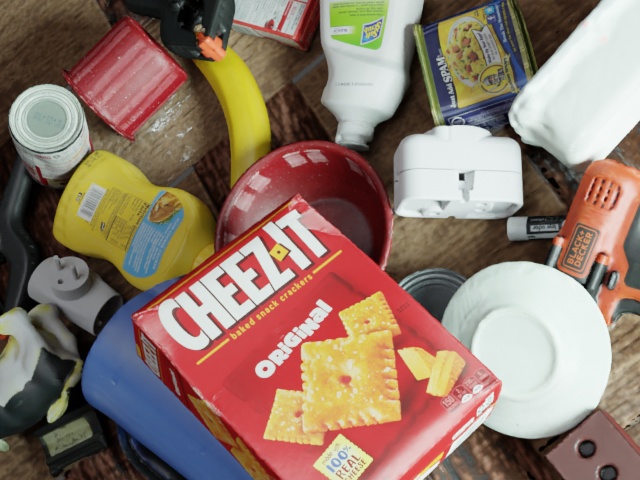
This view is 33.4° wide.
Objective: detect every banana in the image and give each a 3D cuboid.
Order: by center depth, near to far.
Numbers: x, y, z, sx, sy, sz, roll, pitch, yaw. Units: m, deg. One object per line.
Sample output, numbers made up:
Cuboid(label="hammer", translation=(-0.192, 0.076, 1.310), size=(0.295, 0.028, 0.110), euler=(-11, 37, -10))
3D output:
Cuboid(label="banana", translation=(-0.080, -0.113, 0.962), size=(0.070, 0.037, 0.198), euler=(-19, 70, 20))

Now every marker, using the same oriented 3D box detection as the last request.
Cuboid(label="marker", translation=(0.204, -0.011, 0.812), size=(0.121, 0.020, 0.020), euler=(-2, 76, 25))

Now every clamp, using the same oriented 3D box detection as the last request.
Cuboid(label="clamp", translation=(-0.129, -0.217, 0.993), size=(0.120, 0.039, 0.171), euler=(-37, 44, 24))
Cuboid(label="clamp", translation=(-0.329, 0.004, 1.051), size=(0.165, 0.036, 0.210), euler=(-18, 70, 21))

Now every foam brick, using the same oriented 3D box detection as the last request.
Cuboid(label="foam brick", translation=(0.205, 0.165, 0.748), size=(0.053, 0.051, 0.078), euler=(-44, 63, 9))

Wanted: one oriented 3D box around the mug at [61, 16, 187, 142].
Cuboid(label="mug", translation=(-0.181, -0.156, 1.001), size=(0.081, 0.093, 0.117), euler=(-44, 27, 4))

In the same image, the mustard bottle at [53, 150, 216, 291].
Cuboid(label="mustard bottle", translation=(-0.148, -0.004, 0.955), size=(0.192, 0.058, 0.096), euler=(27, 88, 28))

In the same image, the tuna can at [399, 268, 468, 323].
Cuboid(label="tuna can", translation=(0.093, 0.067, 0.836), size=(0.086, 0.033, 0.086), euler=(-7, 74, 24))

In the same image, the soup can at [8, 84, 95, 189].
Cuboid(label="soup can", translation=(-0.248, -0.095, 0.989), size=(0.068, 0.102, 0.068), euler=(2, 75, -6))

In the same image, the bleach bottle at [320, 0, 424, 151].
Cuboid(label="bleach bottle", translation=(0.038, -0.201, 0.913), size=(0.103, 0.068, 0.251), euler=(3, 81, 34))

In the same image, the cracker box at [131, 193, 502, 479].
Cuboid(label="cracker box", translation=(-0.004, 0.090, 0.756), size=(0.164, 0.072, 0.214), euler=(-37, 67, -23))

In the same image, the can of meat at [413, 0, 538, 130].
Cuboid(label="can of meat", translation=(0.129, -0.138, 0.859), size=(0.084, 0.057, 0.102), euler=(-17, 70, 19))

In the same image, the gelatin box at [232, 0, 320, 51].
Cuboid(label="gelatin box", translation=(-0.037, -0.219, 0.973), size=(0.089, 0.030, 0.073), euler=(21, 85, 29))

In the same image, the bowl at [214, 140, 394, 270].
Cuboid(label="bowl", translation=(-0.006, 0.001, 0.888), size=(0.162, 0.055, 0.162), euler=(-6, 75, 24))

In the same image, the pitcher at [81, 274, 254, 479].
Cuboid(label="pitcher", translation=(-0.065, 0.154, 0.846), size=(0.243, 0.149, 0.145), euler=(35, 73, 25))

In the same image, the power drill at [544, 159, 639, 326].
Cuboid(label="power drill", translation=(0.241, 0.055, 0.750), size=(0.188, 0.057, 0.184), euler=(24, 102, 25))
